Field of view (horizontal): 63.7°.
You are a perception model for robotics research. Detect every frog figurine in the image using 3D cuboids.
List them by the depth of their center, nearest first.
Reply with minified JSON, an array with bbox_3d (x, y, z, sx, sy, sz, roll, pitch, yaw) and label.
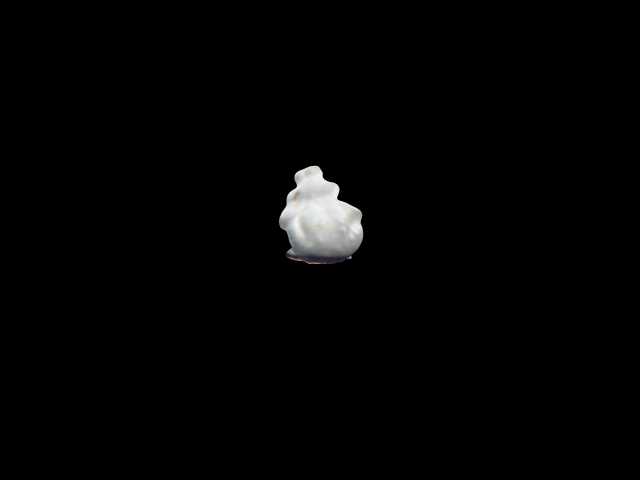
[{"bbox_3d":[0.003,-0.043,0.850,0.137,0.159,0.123,1,6,8],"label":"frog figurine"}]
